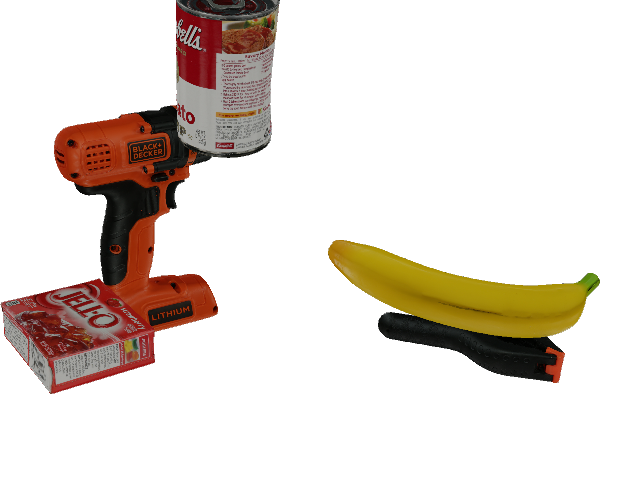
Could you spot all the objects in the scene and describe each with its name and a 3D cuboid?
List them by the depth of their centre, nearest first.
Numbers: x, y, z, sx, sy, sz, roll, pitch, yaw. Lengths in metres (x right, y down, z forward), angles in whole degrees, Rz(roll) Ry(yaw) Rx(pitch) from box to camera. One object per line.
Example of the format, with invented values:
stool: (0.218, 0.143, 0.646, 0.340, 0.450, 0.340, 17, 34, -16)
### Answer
gelatin box: (-0.161, 0.060, 0.707, 0.073, 0.030, 0.089, -14, 29, -31)
soup can: (-0.064, -0.116, 0.721, 0.068, 0.102, 0.068, 3, 32, -2)
banana: (0.100, 0.037, 0.753, 0.198, 0.037, 0.069, 9, 23, 2)
power drill: (-0.130, -0.022, 0.911, 0.184, 0.188, 0.057, -13, 22, -30)
clamp: (0.153, 0.085, 1.007, 0.172, 0.039, 0.120, 20, 32, 25)
